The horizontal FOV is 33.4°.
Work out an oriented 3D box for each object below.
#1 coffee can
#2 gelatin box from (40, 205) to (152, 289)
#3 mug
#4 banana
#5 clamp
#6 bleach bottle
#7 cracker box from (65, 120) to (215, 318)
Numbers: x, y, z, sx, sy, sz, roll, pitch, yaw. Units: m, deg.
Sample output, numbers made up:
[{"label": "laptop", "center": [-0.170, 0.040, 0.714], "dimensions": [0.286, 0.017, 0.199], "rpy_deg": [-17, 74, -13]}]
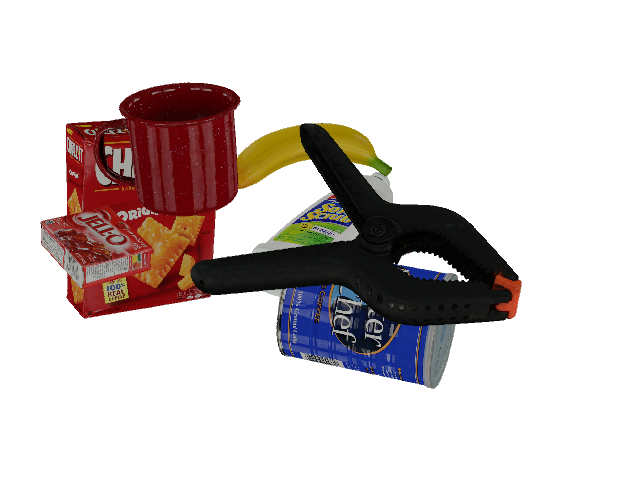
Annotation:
[{"label": "coffee can", "center": [0.044, 0.068, 0.954], "dimensions": [0.140, 0.103, 0.102], "rpy_deg": [10, 3, 16]}, {"label": "gelatin box", "center": [-0.212, 0.004, 1.008], "dimensions": [0.073, 0.030, 0.089], "rpy_deg": [-16, 39, -35]}, {"label": "mug", "center": [-0.119, -0.070, 0.838], "dimensions": [0.117, 0.081, 0.093], "rpy_deg": [-4, 27, -4]}, {"label": "banana", "center": [-0.017, -0.091, 1.110], "dimensions": [0.197, 0.037, 0.070], "rpy_deg": [-9, 46, -31]}, {"label": "clamp", "center": [0.029, 0.010, 0.716], "dimensions": [0.210, 0.164, 0.036], "rpy_deg": [27, -33, 23]}, {"label": "bleach bottle", "center": [0.017, -0.018, 1.332], "dimensions": [0.103, 0.068, 0.250], "rpy_deg": [13, 36, 23]}, {"label": "cracker box", "center": [-0.204, -0.028, 1.228], "dimensions": [0.163, 0.214, 0.072], "rpy_deg": [-7, 24, -30]}]
